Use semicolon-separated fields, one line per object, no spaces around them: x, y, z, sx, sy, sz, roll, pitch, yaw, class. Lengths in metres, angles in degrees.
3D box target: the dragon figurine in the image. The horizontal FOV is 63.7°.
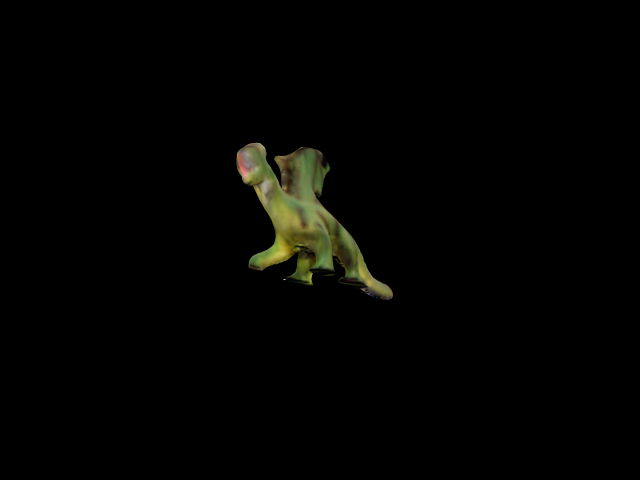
0.003;-0.043;0.850;0.121;0.246;0.407;-13;-22;34;dragon figurine
